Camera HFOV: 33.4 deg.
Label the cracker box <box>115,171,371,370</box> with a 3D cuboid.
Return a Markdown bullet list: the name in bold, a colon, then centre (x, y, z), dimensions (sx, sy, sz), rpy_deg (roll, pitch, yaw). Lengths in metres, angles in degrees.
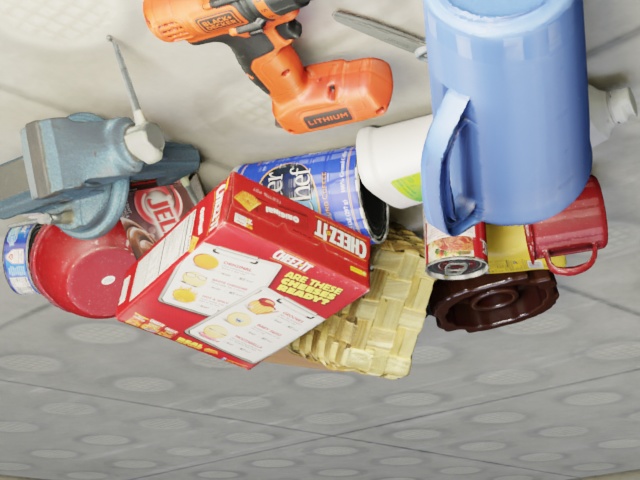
- **cracker box**: centre (-0.077, 0.037, 1.049), dimensions (0.164, 0.072, 0.214), rpy_deg (25, 139, -26)

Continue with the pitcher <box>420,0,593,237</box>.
- **pitcher**: centre (0.137, -0.116, 0.815), dimensions (0.145, 0.149, 0.243), rpy_deg (-9, 149, 8)

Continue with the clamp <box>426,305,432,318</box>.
- **clamp**: centre (0.125, 0.100, 1.495), dimensions (0.165, 0.036, 0.209), rpy_deg (-27, 150, 12)

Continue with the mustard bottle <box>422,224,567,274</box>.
- **mustard bottle**: centre (0.195, 0.012, 1.277), dimensions (0.192, 0.058, 0.096), rpy_deg (-7, 162, 14)

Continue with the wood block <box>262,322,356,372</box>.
- **wood block**: centre (-0.033, 0.128, 1.527), dimensions (0.205, 0.090, 0.091), rpy_deg (11, 157, -29)

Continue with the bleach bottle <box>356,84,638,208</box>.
- **bleach bottle**: centre (0.166, -0.096, 0.998), dimensions (0.251, 0.068, 0.102), rpy_deg (-15, 156, 27)

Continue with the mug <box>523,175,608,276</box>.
- **mug**: centre (0.262, -0.015, 1.140), dimensions (0.081, 0.117, 0.093), rpy_deg (-9, 146, 8)

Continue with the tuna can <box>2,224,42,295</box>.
- **tuna can**: centre (-0.339, 0.022, 1.254), dimensions (0.034, 0.086, 0.086), rpy_deg (-3, 159, 10)

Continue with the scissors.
- **scissors**: centre (0.090, -0.150, 0.914), dimensions (0.201, 0.016, 0.096), rpy_deg (6, 153, -18)

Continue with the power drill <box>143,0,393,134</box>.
- **power drill**: centre (-0.016, -0.158, 0.827), dimensions (0.185, 0.057, 0.187), rpy_deg (-7, 151, 30)

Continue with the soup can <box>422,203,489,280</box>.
- **soup can**: centre (0.144, -0.015, 1.147), dimensions (0.068, 0.102, 0.068), rpy_deg (0, 159, 0)

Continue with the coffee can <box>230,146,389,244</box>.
- **coffee can**: centre (-0.011, -0.037, 1.086), dimensions (0.140, 0.103, 0.102), rpy_deg (-8, 157, 19)

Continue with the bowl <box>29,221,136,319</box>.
- **bowl**: centre (-0.244, 0.034, 1.208), dimensions (0.162, 0.055, 0.162), rpy_deg (-10, 123, -15)

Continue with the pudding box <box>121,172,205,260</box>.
- **pudding box**: centre (-0.162, -0.012, 1.153), dimensions (0.090, 0.039, 0.113), rpy_deg (-8, 115, 21)
